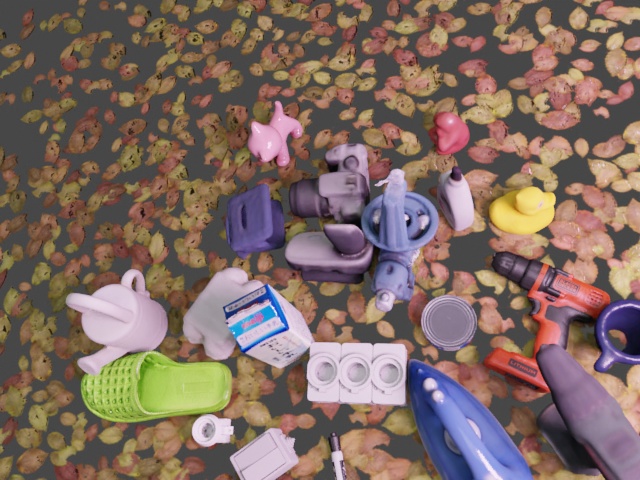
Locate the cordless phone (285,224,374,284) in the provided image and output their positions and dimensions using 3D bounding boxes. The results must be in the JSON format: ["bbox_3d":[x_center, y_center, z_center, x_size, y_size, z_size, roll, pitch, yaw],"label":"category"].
[{"bbox_3d":[0.008,0.003,0.918,0.147,0.185,0.094,-2,70,11],"label":"cordless phone"}]

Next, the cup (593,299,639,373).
[{"bbox_3d":[0.429,0.150,0.827,0.091,0.095,0.118,40,83,22],"label":"cup"}]

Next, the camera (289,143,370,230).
[{"bbox_3d":[0.016,-0.094,0.998,0.136,0.101,0.143,-3,70,11],"label":"camera"}]

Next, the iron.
[{"bbox_3d":[0.196,0.271,0.807,0.118,0.142,0.258,-33,67,-1],"label":"iron"}]

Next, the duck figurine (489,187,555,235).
[{"bbox_3d":[0.329,-0.056,0.927,0.104,0.086,0.077,-4,70,10],"label":"duck figurine"}]

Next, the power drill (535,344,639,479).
[{"bbox_3d":[0.349,0.248,0.747,0.075,0.209,0.229,-34,67,-2],"label":"power drill"}]

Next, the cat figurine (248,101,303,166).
[{"bbox_3d":[-0.090,-0.192,1.046,0.067,0.118,0.128,15,74,17],"label":"cat figurine"}]

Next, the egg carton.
[{"bbox_3d":[-0.160,0.123,0.973,0.107,0.069,0.150,30,79,20],"label":"egg carton"}]

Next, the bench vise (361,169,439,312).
[{"bbox_3d":[0.126,-0.003,0.878,0.121,0.220,0.207,-9,69,9],"label":"bench vise"}]

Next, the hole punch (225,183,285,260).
[{"bbox_3d":[-0.120,-0.033,1.009,0.101,0.091,0.108,-11,69,8],"label":"hole punch"}]

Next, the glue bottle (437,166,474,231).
[{"bbox_3d":[0.214,-0.076,0.911,0.037,0.173,0.078,-29,67,1],"label":"glue bottle"}]

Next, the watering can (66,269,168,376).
[{"bbox_3d":[-0.337,0.132,0.939,0.100,0.194,0.173,-9,69,9],"label":"watering can"}]

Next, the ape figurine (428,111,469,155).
[{"bbox_3d":[0.221,-0.193,0.996,0.076,0.092,0.078,14,74,16],"label":"ape figurine"}]
